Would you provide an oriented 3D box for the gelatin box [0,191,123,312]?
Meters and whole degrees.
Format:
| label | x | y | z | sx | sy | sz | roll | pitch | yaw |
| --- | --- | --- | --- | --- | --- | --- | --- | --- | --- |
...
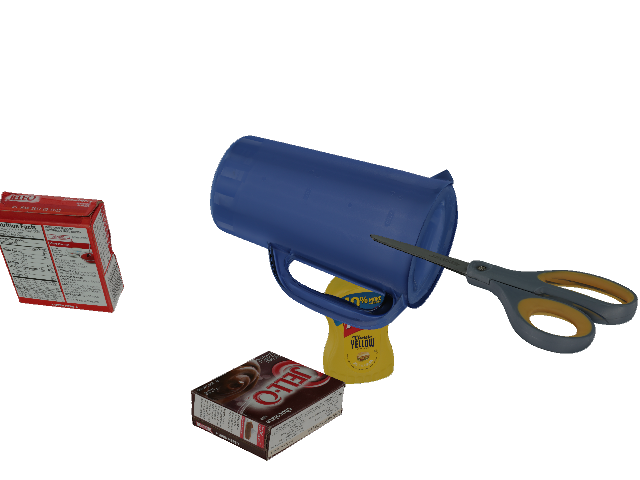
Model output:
| label | x | y | z | sx | sy | sz | roll | pitch | yaw |
| --- | --- | --- | --- | --- | --- | --- | --- | --- | --- |
| gelatin box | -0.183 | 0.008 | 0.749 | 0.073 | 0.089 | 0.030 | 5 | 44 | 9 |

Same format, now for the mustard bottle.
| label | x | y | z | sx | sy | sz | roll | pitch | yaw |
| --- | --- | --- | --- | --- | --- | --- | --- | --- | --- |
| mustard bottle | 0.052 | 0.098 | 1.446 | 0.096 | 0.192 | 0.058 | -4 | 21 | -10 |

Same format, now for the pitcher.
| label | x | y | z | sx | sy | sz | roll | pitch | yaw |
| --- | --- | --- | --- | --- | --- | --- | --- | --- | --- |
| pitcher | 0.008 | -0.019 | 1.097 | 0.243 | 0.145 | 0.149 | 18 | 25 | 21 |

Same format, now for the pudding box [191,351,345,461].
| label | x | y | z | sx | sy | sz | roll | pitch | yaw |
| --- | --- | --- | --- | --- | --- | --- | --- | --- | --- |
| pudding box | -0.046 | 0.144 | 0.948 | 0.090 | 0.039 | 0.113 | 17 | 26 | 33 |

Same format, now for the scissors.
| label | x | y | z | sx | sy | sz | roll | pitch | yaw |
| --- | --- | --- | --- | --- | --- | --- | --- | --- | --- |
| scissors | 0.112 | 0.034 | 0.735 | 0.202 | 0.016 | 0.096 | 10 | 31 | 21 |
